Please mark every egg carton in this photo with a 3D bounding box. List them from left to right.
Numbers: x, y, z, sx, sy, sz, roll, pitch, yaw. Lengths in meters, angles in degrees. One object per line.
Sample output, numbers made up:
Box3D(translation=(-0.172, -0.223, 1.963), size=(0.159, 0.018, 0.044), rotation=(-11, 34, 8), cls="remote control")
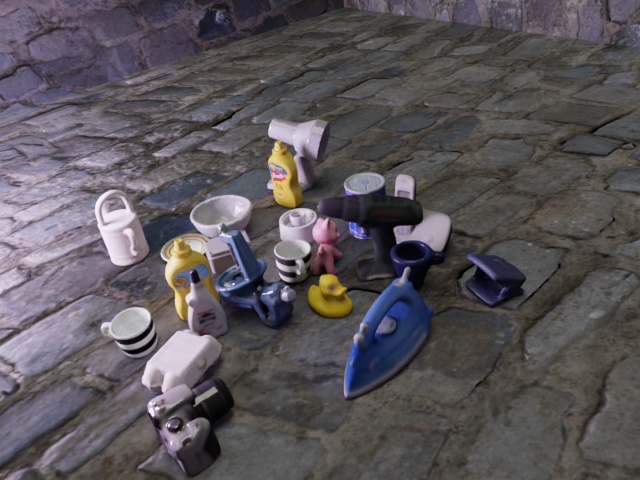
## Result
Box3D(translation=(-0.265, 0.242, 1.117), size=(0.107, 0.069, 0.150), rotation=(10, 38, 25), cls="egg carton")

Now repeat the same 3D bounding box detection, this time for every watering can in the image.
Box3D(translation=(-0.523, -0.041, 1.478), size=(0.172, 0.194, 0.101), rotation=(10, 38, 25), cls="watering can")

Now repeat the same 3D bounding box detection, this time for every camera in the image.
Box3D(translation=(-0.214, 0.301, 0.990), size=(0.137, 0.101, 0.142), rotation=(-29, 39, -28), cls="camera")

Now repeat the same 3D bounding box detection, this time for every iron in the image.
Box3D(translation=(0.116, 0.168, 1.083), size=(0.118, 0.142, 0.259), rotation=(16, 41, 32), cls="iron")

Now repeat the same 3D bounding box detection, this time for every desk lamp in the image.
Box3D(translation=(-0.064, -0.255, 1.684), size=(0.202, 0.214, 0.118), rotation=(4, 36, 18), cls="desk lamp")

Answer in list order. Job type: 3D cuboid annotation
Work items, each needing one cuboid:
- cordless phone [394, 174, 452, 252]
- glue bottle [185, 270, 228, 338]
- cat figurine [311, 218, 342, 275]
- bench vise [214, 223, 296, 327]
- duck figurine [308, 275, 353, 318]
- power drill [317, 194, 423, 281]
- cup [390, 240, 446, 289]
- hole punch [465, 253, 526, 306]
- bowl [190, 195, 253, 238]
Box3D(translation=(0.239, -0.062, 1.360), size=(0.147, 0.185, 0.094), rotation=(11, 38, 27), cls="cordless phone")
Box3D(translation=(-0.243, 0.132, 1.182), size=(0.078, 0.173, 0.037), rotation=(-21, 36, -18), cls="glue bottle")
Box3D(translation=(0.013, 0.005, 1.368), size=(0.067, 0.118, 0.128), rotation=(0, 34, 11), cls="cat figurine")
Box3D(translation=(-0.139, 0.065, 1.219), size=(0.207, 0.220, 0.121), rotation=(4, 36, 18), cls="bench vise")
Box3D(translation=(0.019, 0.112, 1.237), size=(0.104, 0.086, 0.078), rotation=(17, 41, 32), cls="duck figurine")
Box3D(translation=(0.118, -0.013, 1.291), size=(0.229, 0.209, 0.075), rotation=(-8, 34, 0), cls="power drill")
Box3D(translation=(0.217, 0.061, 1.263), size=(0.117, 0.095, 0.092), rotation=(0, 35, 12), cls="cup")
Box3D(translation=(0.374, 0.069, 1.221), size=(0.101, 0.091, 0.108), rotation=(-20, 36, -17), cls="hole punch")
Box3D(translation=(-0.260, -0.051, 1.547), size=(0.167, 0.075, 0.167), rotation=(-5, 34, 4), cls="bowl")
